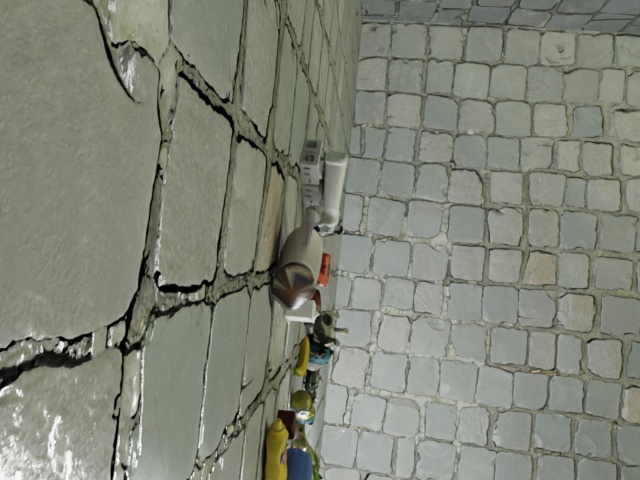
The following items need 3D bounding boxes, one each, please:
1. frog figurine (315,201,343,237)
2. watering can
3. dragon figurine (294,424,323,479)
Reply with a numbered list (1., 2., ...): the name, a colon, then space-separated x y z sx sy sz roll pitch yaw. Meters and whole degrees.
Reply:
1. frog figurine: 0.006 -0.093 1.856 0.157 0.121 0.140 52 36 -23
2. watering can: -0.056 0.084 1.297 0.230 0.104 0.339 -77 180 -48
3. dragon figurine: -0.053 0.785 1.966 0.405 0.122 0.246 78 11 -76
